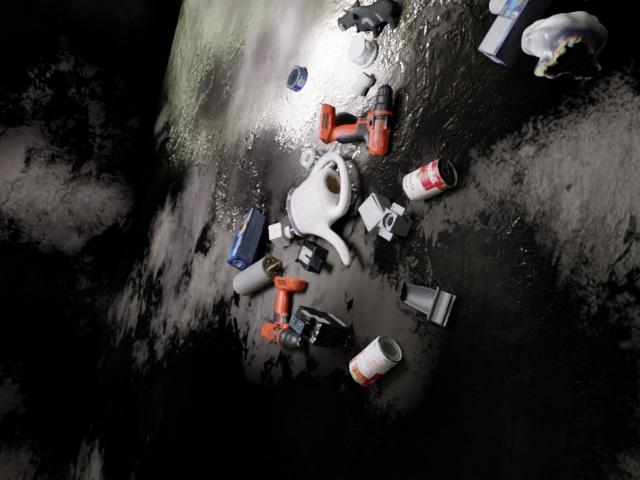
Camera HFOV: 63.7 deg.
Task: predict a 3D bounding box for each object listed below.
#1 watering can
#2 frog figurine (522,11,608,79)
[{"bbox_3d":[0.004,-0.070,1.382,0.221,0.103,0.355,-30,53,44],"label":"watering can"},{"bbox_3d":[0.441,-0.377,0.947,0.137,0.120,0.163,-12,51,14],"label":"frog figurine"}]
